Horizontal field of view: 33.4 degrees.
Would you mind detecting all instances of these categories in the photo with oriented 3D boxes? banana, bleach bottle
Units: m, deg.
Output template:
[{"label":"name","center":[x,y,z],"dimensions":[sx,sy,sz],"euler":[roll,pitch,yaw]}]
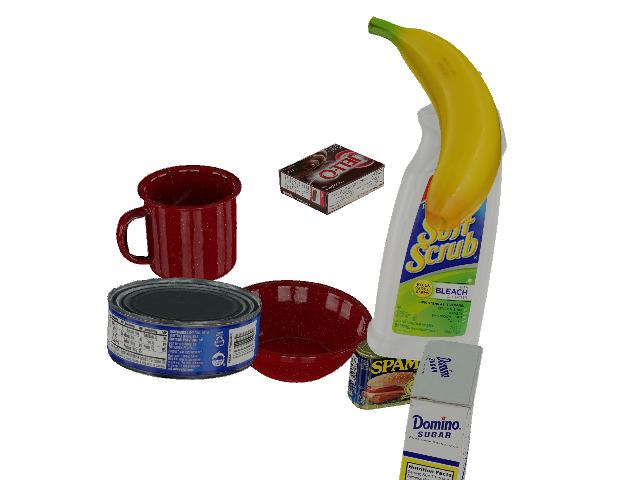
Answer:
[{"label":"banana","center":[0.080,-0.076,0.677],"dimensions":[0.069,0.037,0.198],"euler":[-6,46,-7]},{"label":"bleach bottle","center":[0.101,-0.022,0.919],"dimensions":[0.102,0.251,0.068],"euler":[4,19,0]}]

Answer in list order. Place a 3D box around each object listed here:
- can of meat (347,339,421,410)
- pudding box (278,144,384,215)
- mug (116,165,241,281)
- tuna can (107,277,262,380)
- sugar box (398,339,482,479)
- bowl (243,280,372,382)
[{"label":"can of meat","center":[0.087,0.170,1.404],"dimensions":[0.102,0.084,0.057],"euler":[-4,25,-20]},{"label":"pudding box","center":[0.015,-0.082,1.402],"dimensions":[0.090,0.039,0.113],"euler":[26,42,37]},{"label":"mug","center":[-0.128,-0.011,0.965],"dimensions":[0.117,0.081,0.093],"euler":[-15,32,-28]},{"label":"tuna can","center":[-0.076,0.048,0.598],"dimensions":[0.086,0.034,0.086],"euler":[4,13,-1]},{"label":"sugar box","center":[0.076,0.165,0.731],"dimensions":[0.048,0.176,0.093],"euler":[7,20,11]},{"label":"bowl","center":[-0.027,0.102,1.123],"dimensions":[0.162,0.055,0.162],"euler":[3,26,-2]}]
